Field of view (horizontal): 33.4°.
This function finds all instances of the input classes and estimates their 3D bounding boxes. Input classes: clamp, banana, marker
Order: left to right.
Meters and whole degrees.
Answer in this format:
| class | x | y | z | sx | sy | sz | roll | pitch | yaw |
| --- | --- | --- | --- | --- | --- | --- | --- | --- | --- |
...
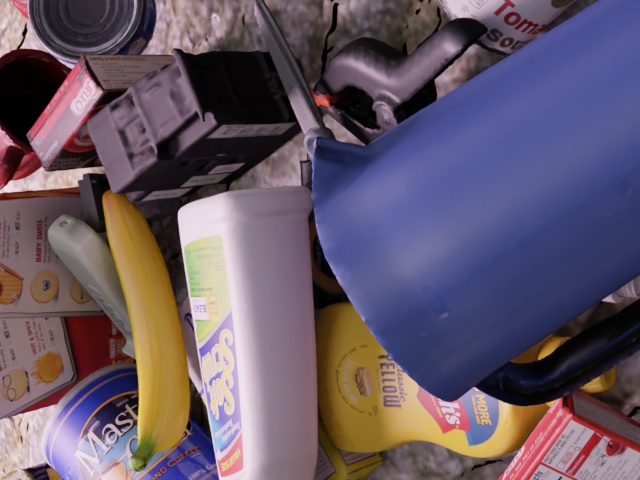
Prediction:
| class | x | y | z | sx | sy | sz | roll | pitch | yaw |
| --- | --- | --- | --- | --- | --- | --- | --- | --- | --- |
| banana | -0.119 | 0.062 | 0.748 | 0.037 | 0.069 | 0.198 | -12 | 74 | 6 |
| marker | -0.005 | 0.001 | 0.725 | 0.020 | 0.020 | 0.121 | 8 | 101 | 40 |
| clamp | 0.058 | -0.071 | 0.629 | 0.172 | 0.039 | 0.120 | 15 | 132 | 60 |

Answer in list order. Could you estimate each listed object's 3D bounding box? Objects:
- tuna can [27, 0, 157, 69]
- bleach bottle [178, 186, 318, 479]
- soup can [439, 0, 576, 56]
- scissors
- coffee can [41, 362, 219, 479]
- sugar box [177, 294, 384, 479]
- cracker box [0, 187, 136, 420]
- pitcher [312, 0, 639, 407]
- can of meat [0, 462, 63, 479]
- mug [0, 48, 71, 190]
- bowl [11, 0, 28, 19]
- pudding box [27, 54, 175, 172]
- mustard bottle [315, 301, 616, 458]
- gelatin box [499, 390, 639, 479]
| class | x | y | z | sx | sy | sz | roll | pitch | yaw |
| --- | --- | --- | --- | --- | --- | --- | --- | --- | --- |
| tuna can | -0.161 | -0.162 | 0.751 | 0.086 | 0.033 | 0.086 | 0 | 87 | 5 |
| bleach bottle | -0.036 | 0.097 | 0.670 | 0.103 | 0.068 | 0.251 | -11 | 85 | 61 |
| soup can | 0.117 | -0.155 | 0.565 | 0.102 | 0.068 | 0.068 | -40 | 70 | 37 |
| scissors | -0.008 | -0.045 | 0.682 | 0.096 | 0.016 | 0.202 | -36 | 91 | 35 |
| coffee can | -0.127 | 0.174 | 0.800 | 0.140 | 0.102 | 0.103 | 38 | 119 | 31 |
| sugar box | -0.037 | 0.104 | 0.751 | 0.093 | 0.048 | 0.176 | -45 | 64 | 35 |
| cracker box | -0.242 | 0.047 | 0.807 | 0.072 | 0.213 | 0.164 | 3 | 98 | 40 |
| pitcher | 0.130 | -0.030 | 0.505 | 0.243 | 0.149 | 0.145 | -33 | 66 | 16 |
| can of meat | -0.209 | 0.231 | 0.892 | 0.058 | 0.083 | 0.102 | -35 | 74 | 39 |
| mug | -0.248 | -0.088 | 0.868 | 0.082 | 0.093 | 0.117 | -24 | 46 | 45 |
| bowl | -0.211 | -0.233 | 0.846 | 0.162 | 0.055 | 0.162 | 7 | 101 | 40 |
| pudding box | -0.140 | -0.092 | 0.766 | 0.090 | 0.113 | 0.039 | -42 | 72 | 37 |
| mustard bottle | 0.083 | 0.080 | 0.634 | 0.192 | 0.058 | 0.096 | -7 | 88 | 41 |
| gelatin box | 0.152 | 0.129 | 0.573 | 0.089 | 0.030 | 0.073 | 26 | 117 | -3 |
